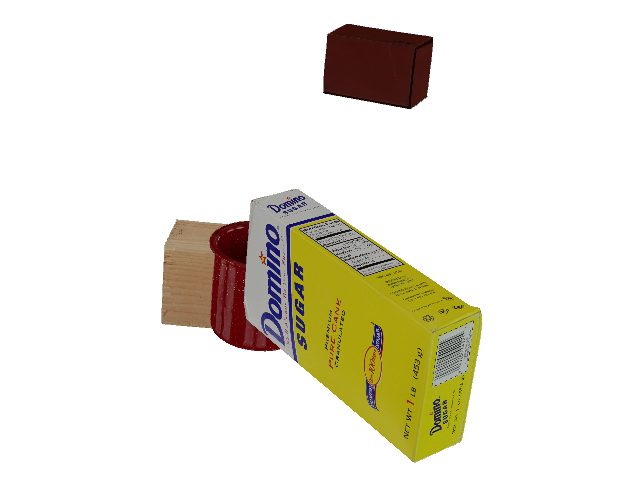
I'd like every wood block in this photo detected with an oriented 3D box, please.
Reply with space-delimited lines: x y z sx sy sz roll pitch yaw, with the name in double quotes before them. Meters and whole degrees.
"wood block" -0.058 0.042 1.129 0.206 0.091 0.090 6 19 0

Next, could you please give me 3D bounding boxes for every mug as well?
"mug" -0.039 0.042 0.890 0.117 0.081 0.093 16 27 19

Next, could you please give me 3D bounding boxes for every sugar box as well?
"sugar box" 0.018 0.046 0.651 0.048 0.093 0.176 -17 35 -36

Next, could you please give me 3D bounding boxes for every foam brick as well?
"foam brick" 0.047 -0.144 0.878 0.078 0.051 0.052 13 24 19
